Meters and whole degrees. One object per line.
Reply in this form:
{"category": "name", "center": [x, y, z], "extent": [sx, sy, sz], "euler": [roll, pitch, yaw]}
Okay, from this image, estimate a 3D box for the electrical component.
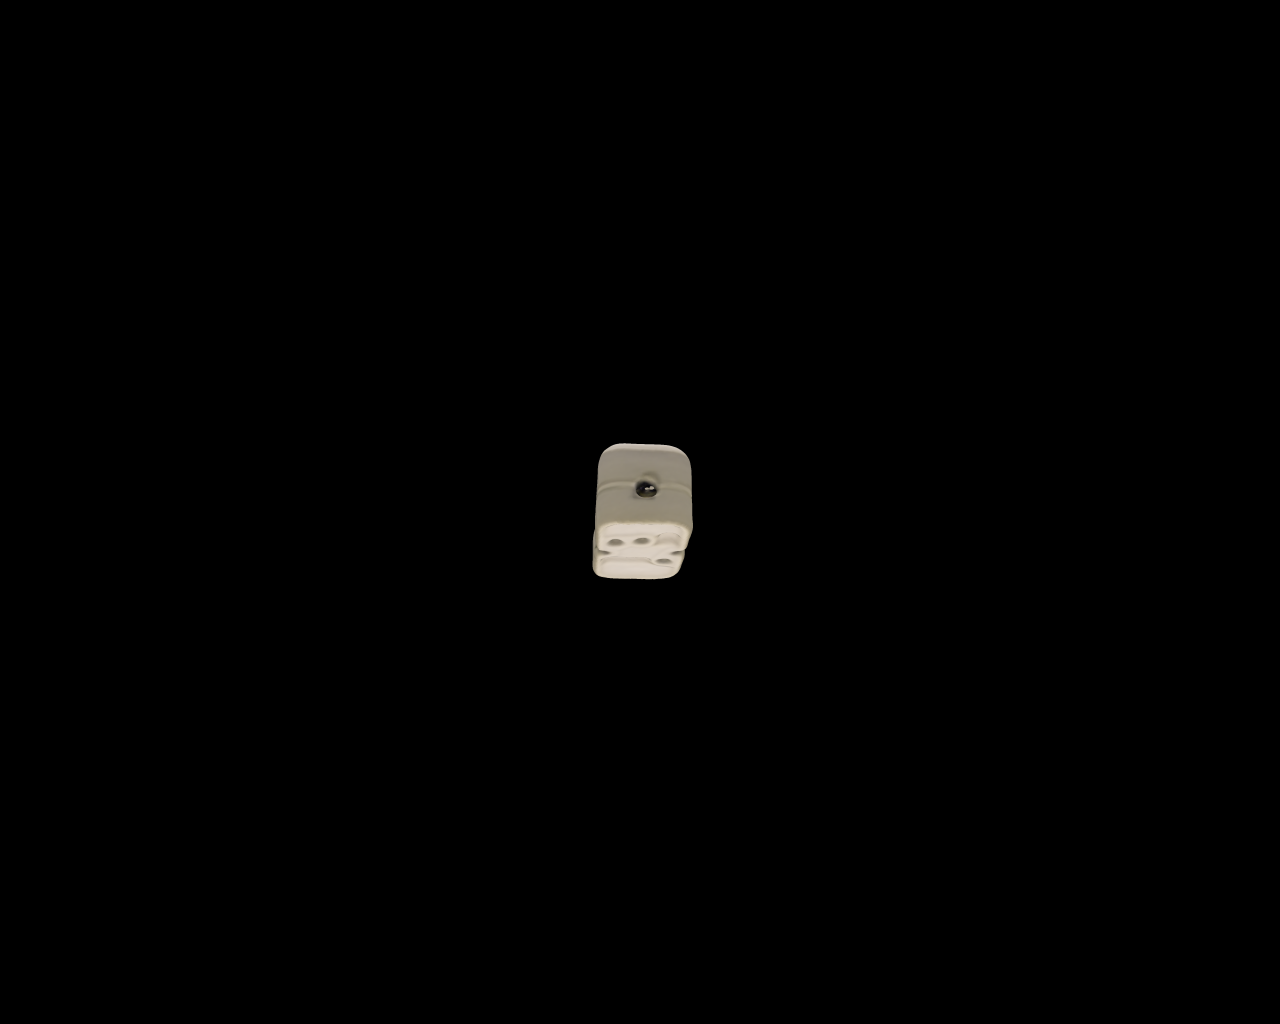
{"category": "electrical component", "center": [0.001, -0.003, 0.650], "extent": [0.054, 0.059, 0.095], "euler": [1, -23, -3]}
